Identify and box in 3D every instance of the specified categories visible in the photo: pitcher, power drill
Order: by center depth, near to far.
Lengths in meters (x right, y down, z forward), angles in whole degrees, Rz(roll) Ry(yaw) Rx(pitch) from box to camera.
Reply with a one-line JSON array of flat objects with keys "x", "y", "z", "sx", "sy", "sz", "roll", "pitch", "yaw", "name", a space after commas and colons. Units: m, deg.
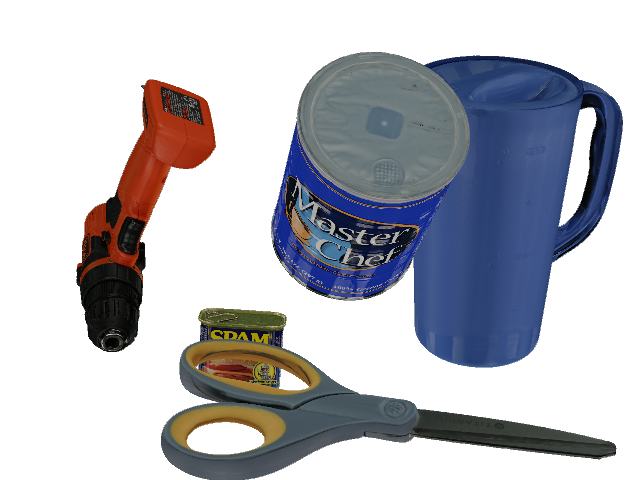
[{"x": -0.149, "y": -0.023, "z": 0.875, "sx": 0.057, "sy": 0.188, "sz": 0.184, "roll": 18, "pitch": 28, "yaw": -24, "name": "power drill"}, {"x": 0.147, "y": -0.022, "z": 0.878, "sx": 0.149, "sy": 0.243, "sz": 0.144, "roll": 17, "pitch": 32, "yaw": 30, "name": "pitcher"}]

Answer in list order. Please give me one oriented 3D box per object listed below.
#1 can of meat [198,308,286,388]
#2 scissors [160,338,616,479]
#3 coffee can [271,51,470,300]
[{"x": -0.093, "y": 0.129, "z": 1.248, "sx": 0.102, "sy": 0.084, "sz": 0.057, "roll": 4, "pitch": 13, "yaw": -1, "name": "can of meat"}, {"x": 0.018, "y": 0.087, "z": 0.466, "sx": 0.202, "sy": 0.016, "sz": 0.096, "roll": 15, "pitch": 34, "yaw": 22, "name": "scissors"}, {"x": 0.027, "y": -0.037, "z": 0.680, "sx": 0.102, "sy": 0.103, "sz": 0.140, "roll": 0, "pitch": -28, "yaw": -10, "name": "coffee can"}]
